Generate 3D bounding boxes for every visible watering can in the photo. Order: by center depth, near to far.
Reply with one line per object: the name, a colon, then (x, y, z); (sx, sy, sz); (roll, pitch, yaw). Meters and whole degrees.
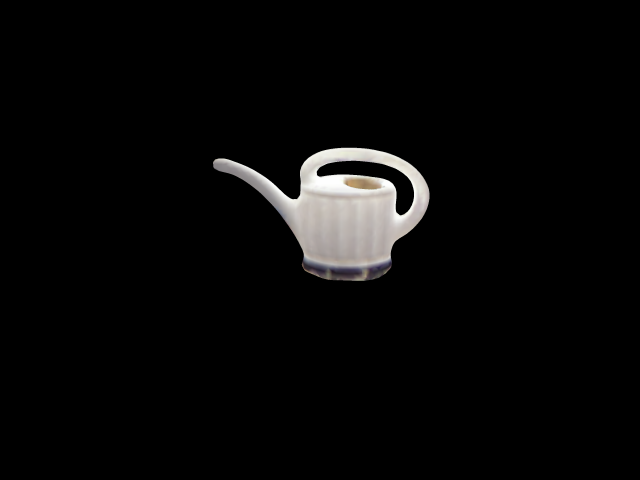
watering can: (0.003, -0.043, 0.850); (0.347, 0.221, 0.106); (1, 20, 3)
